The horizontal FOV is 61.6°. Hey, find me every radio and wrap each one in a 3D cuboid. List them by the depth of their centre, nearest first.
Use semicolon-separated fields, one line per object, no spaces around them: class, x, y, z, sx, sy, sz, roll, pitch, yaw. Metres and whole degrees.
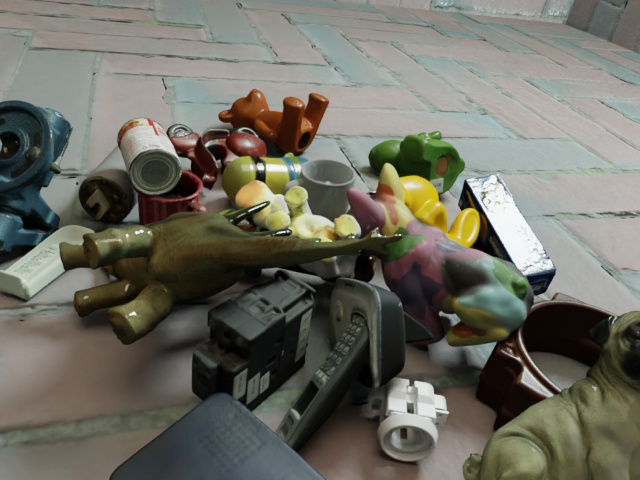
radio;-0.049;0.232;0.406;0.230;0.073;0.131;30;40;30

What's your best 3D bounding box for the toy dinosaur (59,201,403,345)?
toy dinosaur;-0.133;0.016;0.550;0.198;0.105;0.472;-23;16;-36

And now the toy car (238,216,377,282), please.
toy car;-0.025;0.017;0.714;0.202;0.053;0.089;13;77;1

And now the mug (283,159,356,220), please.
mug;-0.003;-0.056;0.812;0.109;0.107;0.081;-15;40;-26

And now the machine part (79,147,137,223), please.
machine part;-0.299;-0.100;0.829;0.079;0.079;0.243;9;33;-2

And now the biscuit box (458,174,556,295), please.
biscuit box;0.277;-0.009;0.811;0.059;0.062;0.203;-10;50;-9

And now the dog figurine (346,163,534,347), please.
dog figurine;0.124;0.012;0.631;0.108;0.219;0.192;-38;11;-34

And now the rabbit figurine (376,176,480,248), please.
rabbit figurine;0.159;-0.001;0.793;0.162;0.121;0.173;-4;51;-38

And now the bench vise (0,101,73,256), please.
bench vise;-0.391;-0.080;0.624;0.129;0.240;0.223;28;79;13

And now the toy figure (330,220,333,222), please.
toy figure;-0.002;-0.001;0.774;0.155;0.057;0.064;13;54;1

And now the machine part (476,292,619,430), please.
machine part;0.294;0.156;0.595;0.201;0.087;0.201;26;35;23

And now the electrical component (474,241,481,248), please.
electrical component;0.284;-0.019;0.888;0.102;0.045;0.078;23;34;19

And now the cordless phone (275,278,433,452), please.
cordless phone;0.014;0.132;0.559;0.088;0.184;0.147;43;-11;-12

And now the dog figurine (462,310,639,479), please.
dog figurine;0.224;0.150;0.474;0.173;0.121;0.190;8;72;21

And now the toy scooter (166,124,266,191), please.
toy scooter;-0.166;-0.136;0.912;0.184;0.075;0.135;1;44;-30

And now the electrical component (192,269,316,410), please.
electrical component;-0.068;0.108;0.545;0.058;0.114;0.134;28;36;28

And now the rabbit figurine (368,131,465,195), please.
rabbit figurine;0.172;-0.157;1.004;0.159;0.121;0.170;-24;31;-31

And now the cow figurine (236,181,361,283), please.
cow figurine;-0.027;-0.010;0.655;0.168;0.098;0.068;31;67;28

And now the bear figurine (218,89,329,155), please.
bear figurine;-0.098;-0.254;1.068;0.196;0.131;0.120;35;35;24

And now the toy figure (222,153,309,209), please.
toy figure;-0.071;-0.099;0.874;0.180;0.089;0.082;-10;31;-23
